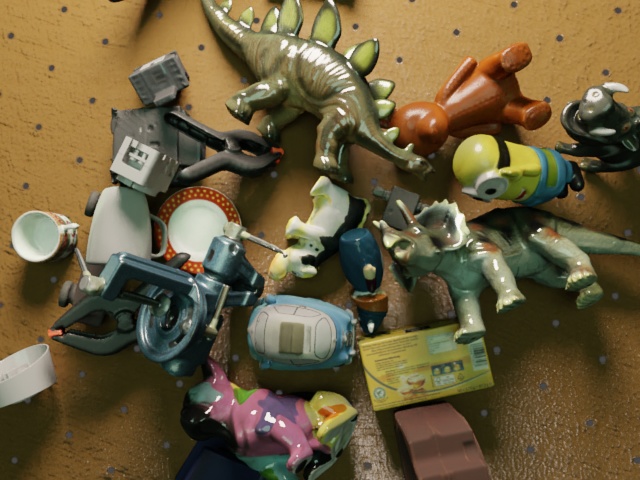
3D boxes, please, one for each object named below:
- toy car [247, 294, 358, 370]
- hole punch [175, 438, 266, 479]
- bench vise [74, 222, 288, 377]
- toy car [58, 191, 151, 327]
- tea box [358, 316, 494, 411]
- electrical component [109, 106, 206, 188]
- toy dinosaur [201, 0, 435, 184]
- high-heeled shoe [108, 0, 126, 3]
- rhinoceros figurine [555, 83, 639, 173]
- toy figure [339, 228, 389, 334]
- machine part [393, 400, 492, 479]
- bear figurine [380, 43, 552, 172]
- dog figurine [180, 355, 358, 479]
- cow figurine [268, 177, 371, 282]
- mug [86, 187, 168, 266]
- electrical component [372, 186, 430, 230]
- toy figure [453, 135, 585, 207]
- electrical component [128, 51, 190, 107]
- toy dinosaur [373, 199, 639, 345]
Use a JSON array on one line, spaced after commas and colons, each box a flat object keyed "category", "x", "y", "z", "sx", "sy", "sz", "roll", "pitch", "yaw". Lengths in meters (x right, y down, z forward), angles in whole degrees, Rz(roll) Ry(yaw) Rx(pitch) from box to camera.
[{"category": "toy car", "x": -0.033, "y": 0.133, "z": 0.740, "sx": 0.162, "sy": 0.103, "sz": 0.109, "roll": 5, "pitch": 88, "yaw": 14}, {"category": "hole punch", "x": -0.142, "y": 0.343, "z": 0.756, "sx": 0.116, "sy": 0.092, "sz": 0.142, "roll": 31, "pitch": 87, "yaw": -1}, {"category": "bench vise", "x": -0.182, "y": 0.063, "z": 0.685, "sx": 0.129, "sy": 0.240, "sz": 0.223, "roll": 35, "pitch": 95, "yaw": 41}, {"category": "toy car", "x": -0.316, "y": 0.025, "z": 0.789, "sx": 0.089, "sy": 0.053, "sz": 0.202, "roll": 15, "pitch": 91, "yaw": -17}, {"category": "tea box", "x": 0.144, "y": 0.169, "z": 0.753, "sx": 0.170, "sy": 0.068, "sz": 0.098, "roll": -11, "pitch": 88, "yaw": 4}, {"category": "electrical component", "x": -0.235, "y": -0.135, "z": 0.788, "sx": 0.134, "sy": 0.058, "sz": 0.114, "roll": -1, "pitch": 90, "yaw": 3}, {"category": "toy dinosaur", "x": -0.031, "y": -0.230, "z": 0.749, "sx": 0.472, "sy": 0.105, "sz": 0.198, "roll": 35, "pitch": 94, "yaw": 14}, {"category": "high-heeled shoe", "x": -0.183, "y": -0.408, "z": 0.770, "sx": 0.145, "sy": 0.086, "sz": 0.248, "roll": 29, "pitch": 77, "yaw": 14}, {"category": "rhinoceros figurine", "x": 0.372, "y": -0.138, "z": 0.698, "sx": 0.112, "sy": 0.190, "sz": 0.073, "roll": 22, "pitch": 91, "yaw": 45}, {"category": "toy figure", "x": 0.065, "y": 0.061, "z": 0.746, "sx": 0.058, "sy": 0.064, "sz": 0.154, "roll": -9, "pitch": 112, "yaw": 15}, {"category": "machine part", "x": 0.160, "y": 0.320, "z": 0.681, "sx": 0.087, "sy": 0.201, "sz": 0.201, "roll": -11, "pitch": 87, "yaw": 1}, {"category": "bear figurine", "x": 0.185, "y": -0.173, "z": 0.733, "sx": 0.196, "sy": 0.132, "sz": 0.120, "roll": -27, "pitch": 108, "yaw": -4}, {"category": "dog figurine", "x": -0.080, "y": 0.237, "z": 0.747, "sx": 0.219, "sy": 0.191, "sz": 0.108, "roll": 34, "pitch": 129, "yaw": 27}, {"category": "cow figurine", "x": -0.002, "y": -0.001, "z": 0.769, "sx": 0.098, "sy": 0.068, "sz": 0.167, "roll": 30, "pitch": 91, "yaw": -3}, {"category": "mug", "x": -0.260, "y": -0.017, "z": 0.738, "sx": 0.109, "sy": 0.081, "sz": 0.107, "roll": 4, "pitch": 86, "yaw": -38}, {"category": "electrical component", "x": 0.116, "y": -0.042, "z": 0.783, "sx": 0.094, "sy": 0.021, "sz": 0.063, "roll": 22, "pitch": 90, "yaw": 2}, {"category": "toy figure", "x": 0.260, "y": -0.090, "z": 0.715, "sx": 0.180, "sy": 0.082, "sz": 0.089, "roll": -1, "pitch": 51, "yaw": -21}, {"category": "electrical component", "x": -0.227, "y": -0.225, "z": 0.758, "sx": 0.075, "sy": 0.119, "sz": 0.047, "roll": -24, "pitch": 118, "yaw": 4}, {"category": "toy dinosaur", "x": 0.254, "y": 0.012, "z": 0.722, "sx": 0.405, "sy": 0.131, "sz": 0.192, "roll": -10, "pitch": 58, "yaw": -19}]
